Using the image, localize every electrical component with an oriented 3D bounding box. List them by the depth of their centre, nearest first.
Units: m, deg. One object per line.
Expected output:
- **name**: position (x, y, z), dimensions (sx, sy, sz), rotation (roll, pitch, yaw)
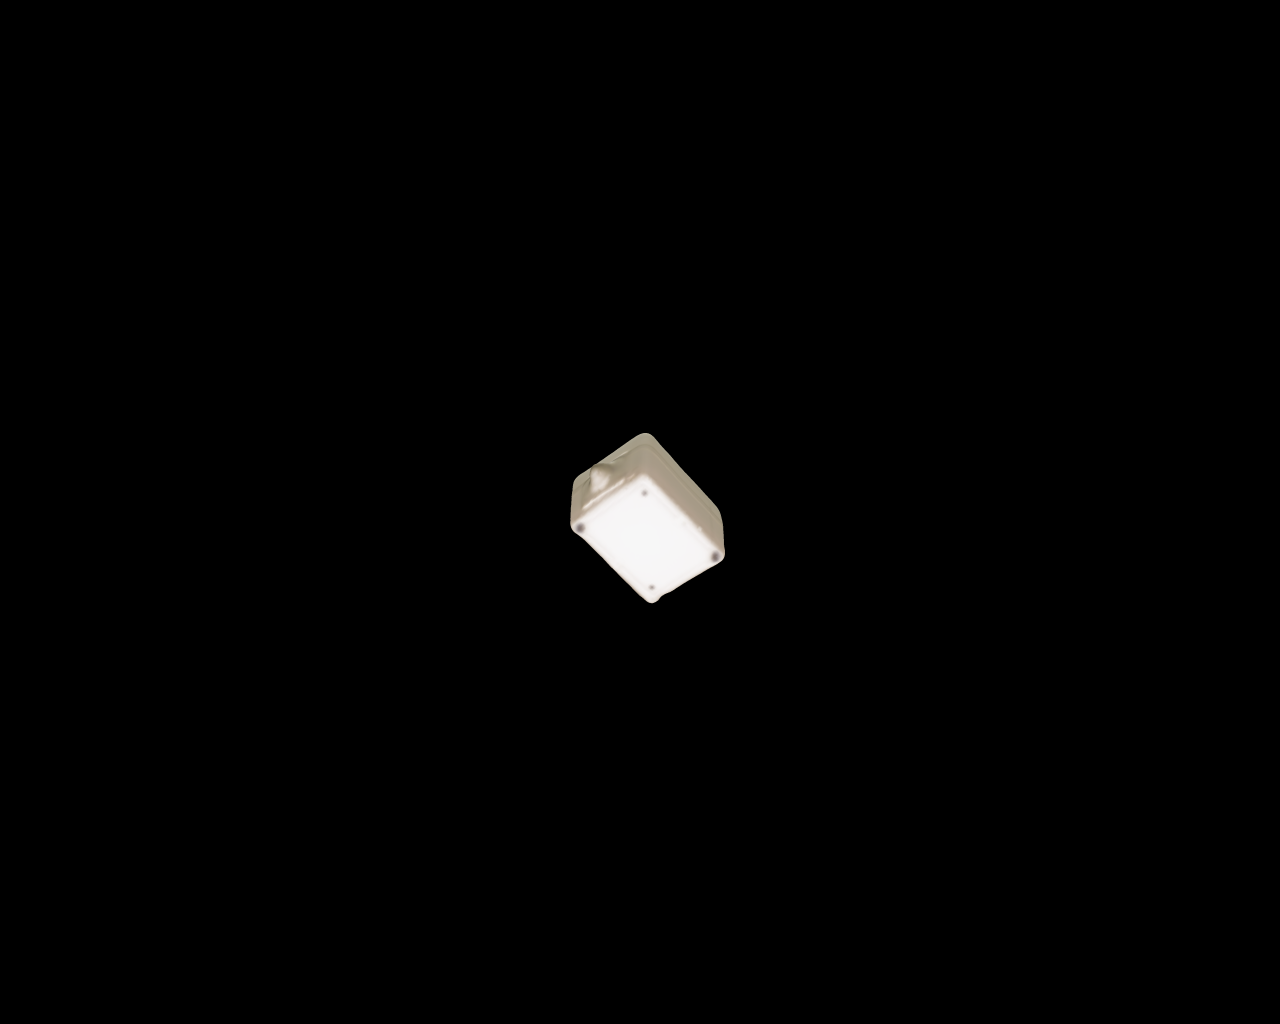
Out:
- **electrical component**: position (0.001, -0.003, 0.650), dimensions (0.061, 0.096, 0.061), rotation (-33, 28, 20)
